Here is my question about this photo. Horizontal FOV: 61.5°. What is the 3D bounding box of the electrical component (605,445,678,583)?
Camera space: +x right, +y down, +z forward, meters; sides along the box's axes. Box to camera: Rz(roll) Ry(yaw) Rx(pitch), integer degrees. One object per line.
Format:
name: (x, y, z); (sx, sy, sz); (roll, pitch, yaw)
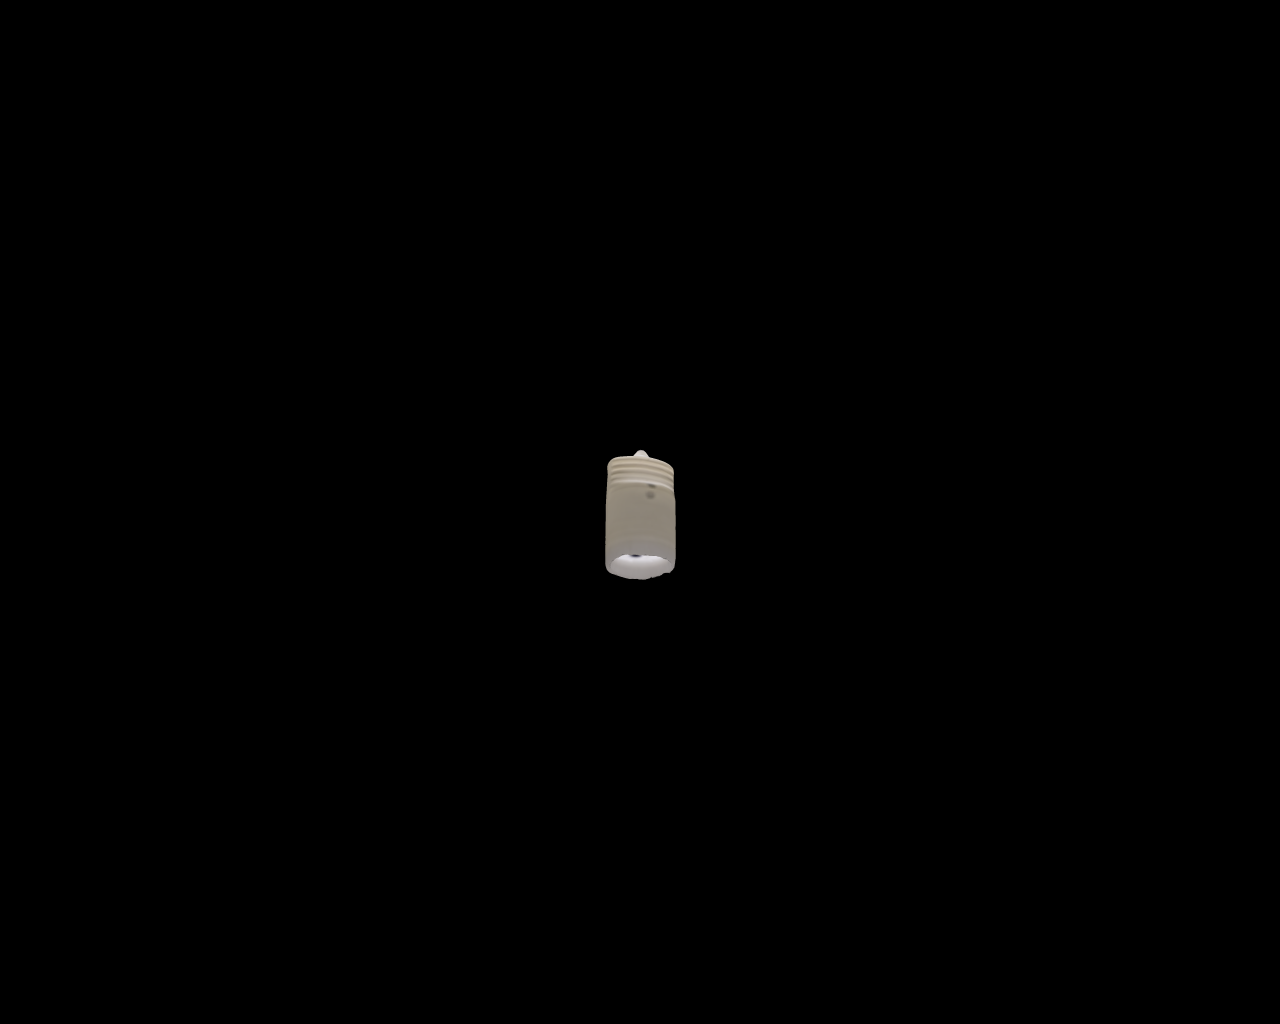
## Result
electrical component: (0.001, -0.003, 0.650); (0.043, 0.081, 0.043); (0, -24, 0)
